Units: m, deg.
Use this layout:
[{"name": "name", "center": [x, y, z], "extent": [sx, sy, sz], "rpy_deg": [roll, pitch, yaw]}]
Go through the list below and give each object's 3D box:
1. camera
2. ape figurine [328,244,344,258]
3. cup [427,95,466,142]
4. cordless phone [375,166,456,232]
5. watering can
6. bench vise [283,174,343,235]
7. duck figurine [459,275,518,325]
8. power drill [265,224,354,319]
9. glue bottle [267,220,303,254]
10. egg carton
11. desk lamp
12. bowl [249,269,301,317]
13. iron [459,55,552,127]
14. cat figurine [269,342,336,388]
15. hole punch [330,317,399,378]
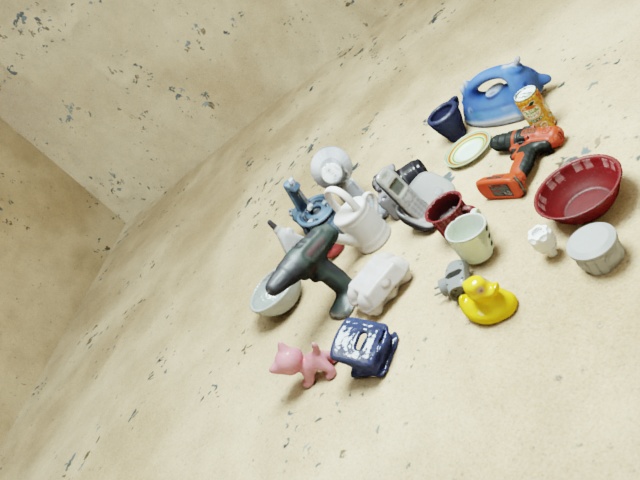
[{"name": "camera", "center": [0.211, -0.149, 1.486], "extent": [0.136, 0.101, 0.143], "rpy_deg": [-34, 27, 21]}, {"name": "ape figurine", "center": [0.014, 0.006, 1.558], "extent": [0.076, 0.092, 0.078], "rpy_deg": [-30, 29, 28]}, {"name": "cup", "center": [0.355, -0.320, 1.538], "extent": [0.091, 0.095, 0.118], "rpy_deg": [2, 52, 57]}, {"name": "cordless phone", "center": [0.219, -0.123, 1.338], "extent": [0.093, 0.185, 0.148], "rpy_deg": [-2, 48, 55]}, {"name": "watering can", "center": [0.080, -0.057, 1.434], "extent": [0.100, 0.194, 0.173], "rpy_deg": [-19, 36, 43]}, {"name": "bench vise", "center": [-0.050, -0.088, 1.644], "extent": [0.206, 0.220, 0.121], "rpy_deg": [-17, 37, 44]}, {"name": "duck figurine", "center": [0.286, 0.099, 1.020], "extent": [0.104, 0.086, 0.077], "rpy_deg": [-13, 40, 48]}, {"name": "power drill", "center": [-0.001, 0.086, 1.322], "extent": [0.075, 0.209, 0.230], "rpy_deg": [-9, 42, 50]}, {"name": "glue bottle", "center": [-0.087, 0.001, 1.619], "extent": [0.078, 0.173, 0.037], "rpy_deg": [-51, 26, -12]}, {"name": "egg carton", "center": [0.131, 0.096, 1.273], "extent": [0.150, 0.069, 0.107], "rpy_deg": [-49, 26, -9]}, {"name": "desk lamp", "center": [0.070, -0.149, 1.564], "extent": [0.118, 0.214, 0.203], "rpy_deg": [-40, 26, 9]}, {"name": "bowl", "center": [-0.106, 0.147, 1.544], "extent": [0.167, 0.075, 0.167], "rpy_deg": [-34, 27, 21]}, {"name": "iron", "center": [0.436, -0.374, 1.445], "extent": [0.257, 0.142, 0.119], "rpy_deg": [-7, 45, 52]}, {"name": "cat figurine", "center": [-0.042, 0.258, 1.231], "extent": [0.127, 0.118, 0.067], "rpy_deg": [-30, 29, 27]}, {"name": "hole punch", "center": [0.088, 0.210, 1.141], "extent": [0.100, 0.091, 0.109], "rpy_deg": [-16, 38, 45]}]
